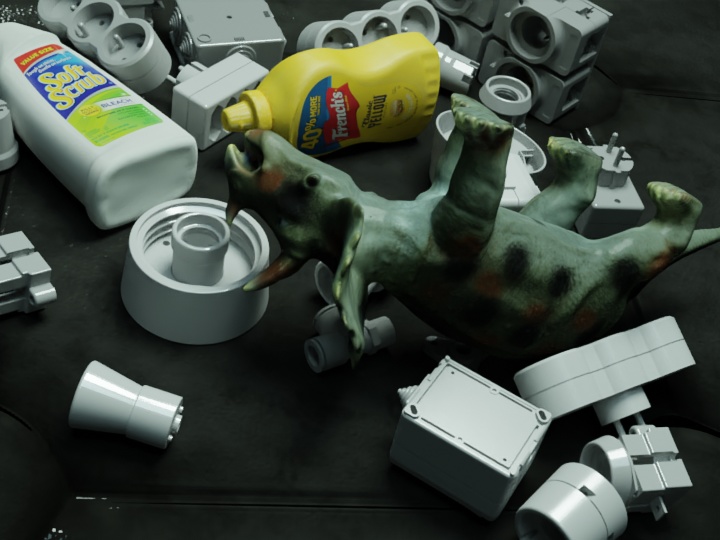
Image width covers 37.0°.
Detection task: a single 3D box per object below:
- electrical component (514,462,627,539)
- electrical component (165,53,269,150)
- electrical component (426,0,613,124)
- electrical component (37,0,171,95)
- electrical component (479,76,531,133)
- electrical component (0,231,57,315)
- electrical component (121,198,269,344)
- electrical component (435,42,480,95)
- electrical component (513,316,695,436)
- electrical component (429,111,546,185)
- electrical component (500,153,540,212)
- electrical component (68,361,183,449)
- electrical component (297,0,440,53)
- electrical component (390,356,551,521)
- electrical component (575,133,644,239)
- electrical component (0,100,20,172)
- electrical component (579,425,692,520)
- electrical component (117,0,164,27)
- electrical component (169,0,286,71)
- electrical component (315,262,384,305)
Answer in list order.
[{"bbox_3d":[0.130,0.156,0.671,0.047,0.055,0.055,-31,59,-32],"label":"electrical component"},{"bbox_3d":[-0.135,-0.155,0.931,0.076,0.047,0.083,33,46,19],"label":"electrical component"},{"bbox_3d":[0.135,-0.235,1.039,0.186,0.105,0.060,37,48,23],"label":"electrical component"},{"bbox_3d":[-0.216,-0.194,0.938,0.138,0.073,0.052,36,77,29],"label":"electrical component"},{"bbox_3d":[0.128,-0.142,0.978,0.066,0.055,0.048,-29,57,-36],"label":"electrical component"},{"bbox_3d":[-0.250,0.006,0.738,0.055,0.048,0.066,-18,52,-39],"label":"electrical component"},{"bbox_3d":[-0.116,-0.006,0.772,0.108,0.060,0.108,7,44,-7],"label":"electrical component"},{"bbox_3d":[0.087,-0.191,1.031,0.046,0.040,0.040,25,44,5],"label":"electrical component"},{"bbox_3d":[0.180,0.087,0.758,0.138,0.052,0.073,-15,76,-27],"label":"electrical component"},{"bbox_3d":[0.107,-0.095,0.917,0.099,0.064,0.099,7,43,-7],"label":"electrical component"},{"bbox_3d":[0.104,-0.048,0.844,0.061,0.096,0.061,-2,45,-18],"label":"electrical component"},{"bbox_3d":[-0.146,0.088,0.682,0.065,0.044,0.044,18,43,-2],"label":"electrical component"},{"bbox_3d":[0.000,-0.222,1.031,0.138,0.052,0.074,-22,20,-25],"label":"electrical component"},{"bbox_3d":[0.064,0.108,0.698,0.096,0.061,0.061,29,46,16],"label":"electrical component"},{"bbox_3d":[0.210,-0.081,0.920,0.047,0.075,0.083,1,45,-13],"label":"electrical component"},{"bbox_3d":[-0.289,-0.106,0.841,0.040,0.046,0.040,5,41,-4],"label":"electrical component"},{"bbox_3d":[0.180,0.133,0.712,0.055,0.048,0.066,1,52,-20],"label":"electrical component"},{"bbox_3d":[-0.217,-0.254,1.002,0.081,0.063,0.042,-9,47,-22],"label":"electrical component"},{"bbox_3d":[-0.123,-0.215,0.996,0.100,0.048,0.099,-9,49,-21],"label":"electrical component"},{"bbox_3d":[0.000,0.000,0.806,0.045,0.045,0.055,35,47,21],"label":"electrical component"}]
